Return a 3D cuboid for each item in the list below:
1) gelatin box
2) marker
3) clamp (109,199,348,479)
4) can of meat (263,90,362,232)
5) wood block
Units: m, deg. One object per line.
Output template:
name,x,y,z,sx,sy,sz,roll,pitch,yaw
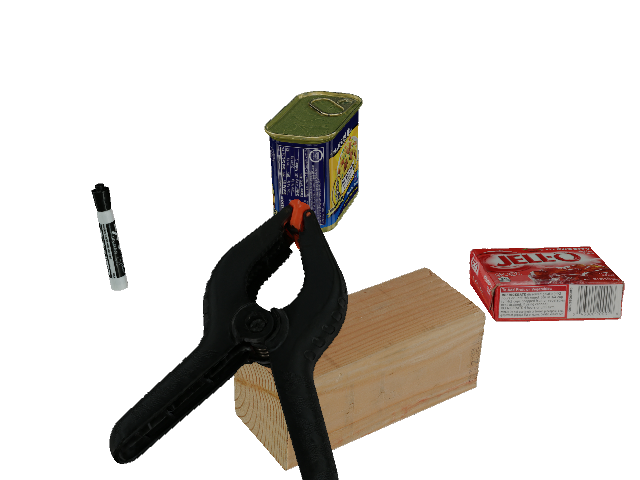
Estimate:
gelatin box,0.152,0.028,0.729,0.089,0.030,0.073,-1,18,-4
marker,-0.228,-0.004,1.157,0.020,0.121,0.020,-6,21,2
clamp,-0.023,0.060,0.565,0.120,0.171,0.039,21,-23,13
can of meat,-0.004,-0.064,0.858,0.057,0.084,0.102,7,28,18
wood block,0.035,0.108,0.943,0.205,0.090,0.091,-18,37,-28
